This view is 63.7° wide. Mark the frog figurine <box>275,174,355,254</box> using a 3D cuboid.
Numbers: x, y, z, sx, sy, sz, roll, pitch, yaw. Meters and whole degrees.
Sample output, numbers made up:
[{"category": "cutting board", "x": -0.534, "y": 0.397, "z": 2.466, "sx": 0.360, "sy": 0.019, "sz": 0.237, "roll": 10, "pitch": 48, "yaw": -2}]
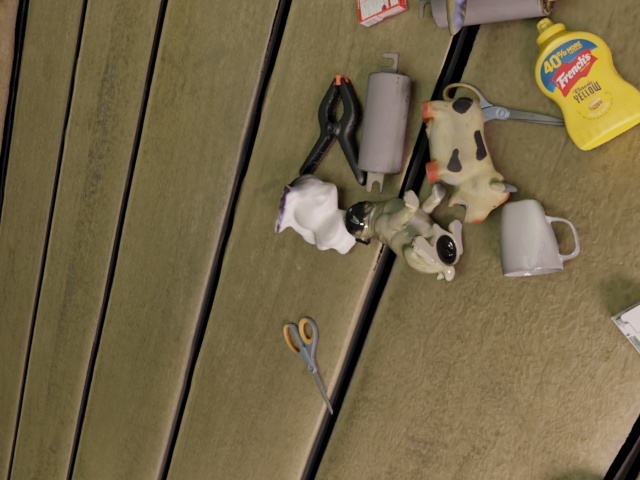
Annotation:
[{"category": "frog figurine", "x": 0.003, "y": -0.050, "z": 0.991, "sx": 0.159, "sy": 0.135, "sz": 0.125, "roll": 19, "pitch": 26, "yaw": 0}]

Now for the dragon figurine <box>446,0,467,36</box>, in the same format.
[{"category": "dragon figurine", "x": 0.199, "y": -0.504, "z": 0.785, "sx": 0.122, "sy": 0.408, "sz": 0.245, "roll": 16, "pitch": 6, "yaw": -21}]
